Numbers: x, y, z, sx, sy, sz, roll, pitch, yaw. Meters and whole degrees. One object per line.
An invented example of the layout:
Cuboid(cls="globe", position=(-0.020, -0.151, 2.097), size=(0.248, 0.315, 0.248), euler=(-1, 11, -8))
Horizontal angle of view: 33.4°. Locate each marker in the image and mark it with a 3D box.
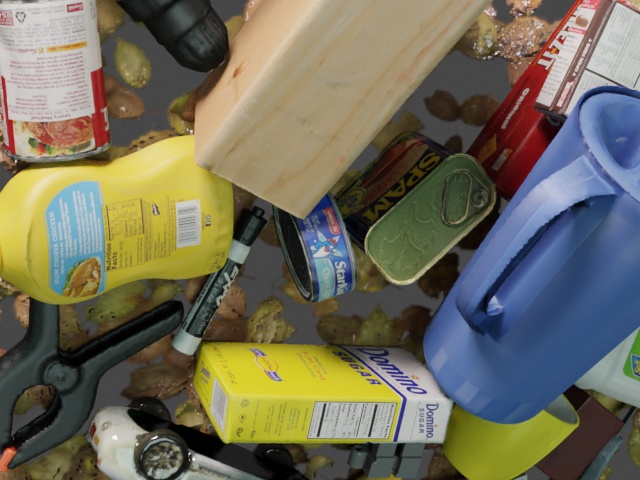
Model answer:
Cuboid(cls="marker", position=(-0.073, 0.029, 0.785), size=(0.020, 0.020, 0.121), euler=(26, 98, -27))

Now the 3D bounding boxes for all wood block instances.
Cuboid(cls="wood block", position=(0.011, -0.126, 0.675), size=(0.090, 0.091, 0.206), euler=(27, 123, -25))

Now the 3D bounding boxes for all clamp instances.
Cuboid(cls="clamp", position=(-0.175, 0.089, 0.759), size=(0.120, 0.039, 0.171), euler=(23, 97, -21))

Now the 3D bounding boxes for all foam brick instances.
Cuboid(cls="foam brick", position=(0.210, 0.164, 0.922), size=(0.053, 0.051, 0.078), euler=(40, 92, -27))

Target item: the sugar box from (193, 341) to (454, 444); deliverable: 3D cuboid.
Cuboid(cls="sugar box", position=(0.002, 0.114, 0.802), size=(0.176, 0.093, 0.048), euler=(1, 110, -22))

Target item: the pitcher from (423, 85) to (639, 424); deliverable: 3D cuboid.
Cuboid(cls="pitcher", position=(0.163, 0.023, 0.734), size=(0.149, 0.145, 0.243), euler=(25, 131, -8))

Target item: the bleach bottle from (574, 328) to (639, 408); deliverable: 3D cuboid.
Cuboid(cls="bleach bottle", position=(0.290, 0.096, 0.916), size=(0.250, 0.068, 0.102), euler=(19, 72, -19))

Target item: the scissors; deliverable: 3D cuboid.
Cuboid(cls="scissors", position=(0.253, 0.196, 0.963), size=(0.201, 0.016, 0.096), euler=(-48, 162, -25))

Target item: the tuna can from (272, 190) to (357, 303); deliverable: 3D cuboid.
Cuboid(cls="tuna can", position=(-0.005, 0.001, 0.762), size=(0.033, 0.086, 0.086), euler=(-18, 114, -12))

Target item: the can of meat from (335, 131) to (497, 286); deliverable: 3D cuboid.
Cuboid(cls="can of meat", position=(0.065, -0.027, 0.778), size=(0.102, 0.084, 0.057), euler=(-43, 117, -1))

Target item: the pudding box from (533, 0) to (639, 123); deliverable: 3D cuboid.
Cuboid(cls="pudding box", position=(0.220, -0.111, 0.754), size=(0.113, 0.039, 0.090), euler=(20, 99, -26))

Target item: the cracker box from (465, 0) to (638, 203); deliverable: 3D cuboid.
Cuboid(cls="cracker box", position=(0.239, -0.063, 0.838), size=(0.213, 0.072, 0.164), euler=(34, 94, -26))

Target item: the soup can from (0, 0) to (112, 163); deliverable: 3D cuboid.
Cuboid(cls="soup can", position=(-0.170, -0.107, 0.671), size=(0.068, 0.069, 0.102), euler=(-9, 111, -18))

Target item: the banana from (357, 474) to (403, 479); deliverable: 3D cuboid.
Cuboid(cls="banana", position=(0.004, 0.269, 0.896), size=(0.069, 0.037, 0.198), euler=(10, 109, -49))

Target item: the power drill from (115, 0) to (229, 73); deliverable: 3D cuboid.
Cuboid(cls="power drill", position=(-0.066, -0.204, 0.633), size=(0.188, 0.057, 0.184), euler=(-25, 121, 27))

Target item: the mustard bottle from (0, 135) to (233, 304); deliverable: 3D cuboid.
Cuboid(cls="mustard bottle", position=(-0.152, -0.008, 0.696), size=(0.191, 0.058, 0.096), euler=(-13, 120, -31))
